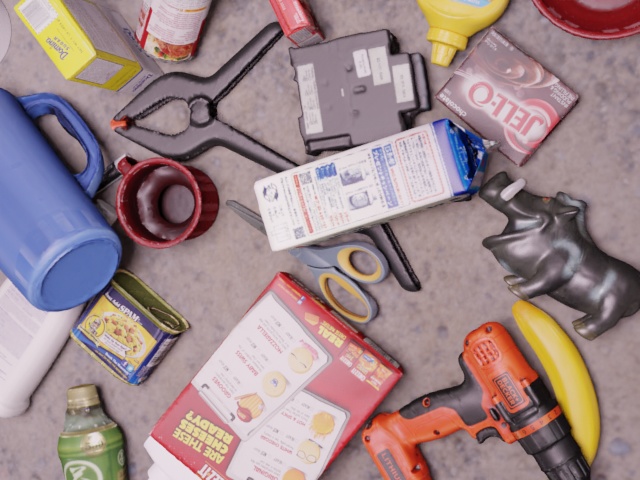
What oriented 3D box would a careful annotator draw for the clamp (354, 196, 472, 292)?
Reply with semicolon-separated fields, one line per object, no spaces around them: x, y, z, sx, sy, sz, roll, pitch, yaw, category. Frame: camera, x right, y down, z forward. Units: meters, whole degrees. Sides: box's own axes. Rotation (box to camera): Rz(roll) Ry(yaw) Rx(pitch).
0.066;-0.041;1.090;0.171;0.039;0.120;38;99;6;clamp

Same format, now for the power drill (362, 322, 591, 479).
0.150;0.198;1.054;0.188;0.057;0.184;-34;80;20;power drill

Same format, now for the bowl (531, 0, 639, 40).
0.275;-0.269;1.023;0.162;0.055;0.162;0;92;14;bowl

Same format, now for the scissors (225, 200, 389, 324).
-0.007;0.001;1.107;0.202;0.016;0.096;46;124;8;scissors

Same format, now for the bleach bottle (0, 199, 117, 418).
-0.299;0.068;1.169;0.102;0.068;0.251;39;98;12;bleach bottle

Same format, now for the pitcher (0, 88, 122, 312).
-0.301;-0.047;1.099;0.243;0.144;0.149;45;115;28;pitcher

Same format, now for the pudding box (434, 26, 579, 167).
0.185;-0.141;1.057;0.113;0.039;0.090;41;100;9;pudding box

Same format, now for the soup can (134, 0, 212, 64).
-0.147;-0.242;1.096;0.068;0.068;0.102;36;134;10;soup can

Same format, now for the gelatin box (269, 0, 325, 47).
-0.028;-0.237;1.079;0.030;0.089;0.073;-25;86;10;gelatin box

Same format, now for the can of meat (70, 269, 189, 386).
-0.207;0.096;1.151;0.102;0.057;0.084;40;102;10;can of meat

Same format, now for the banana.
0.238;0.154;1.056;0.070;0.037;0.198;-9;90;13;banana

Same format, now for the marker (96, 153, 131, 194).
-0.255;-0.054;1.176;0.121;0.020;0.020;-34;84;12;marker

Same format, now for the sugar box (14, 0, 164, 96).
-0.230;-0.199;1.085;0.048;0.176;0.093;-38;83;10;sugar box

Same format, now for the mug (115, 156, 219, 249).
-0.165;-0.046;1.122;0.117;0.081;0.093;39;100;9;mug

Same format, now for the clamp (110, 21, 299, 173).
-0.118;-0.146;1.131;0.210;0.036;0.164;0;90;9;clamp

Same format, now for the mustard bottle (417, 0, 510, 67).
0.146;-0.265;1.053;0.096;0.058;0.192;18;96;13;mustard bottle

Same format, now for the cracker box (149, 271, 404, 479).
-0.042;0.164;1.092;0.164;0.072;0.214;39;93;7;cracker box
